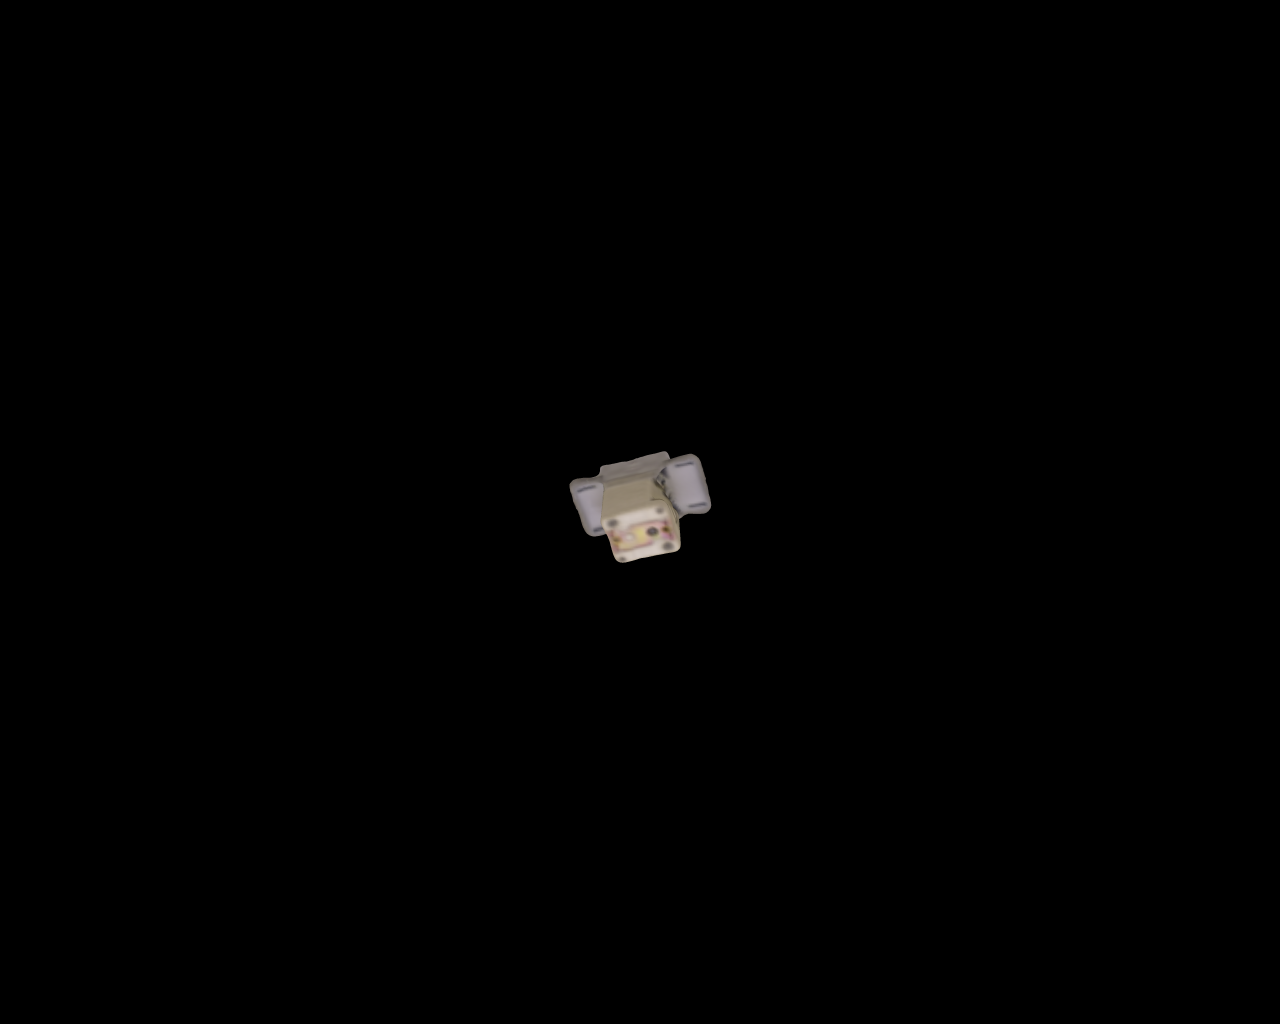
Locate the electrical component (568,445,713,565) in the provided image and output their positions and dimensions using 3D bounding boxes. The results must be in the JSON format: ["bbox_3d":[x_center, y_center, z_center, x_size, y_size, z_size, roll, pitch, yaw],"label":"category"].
[{"bbox_3d":[0.001,-0.003,0.650,0.081,0.042,0.064,-14,33,9],"label":"electrical component"}]
